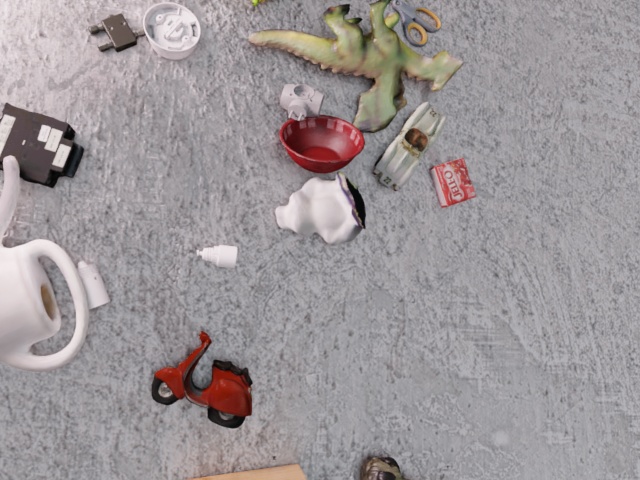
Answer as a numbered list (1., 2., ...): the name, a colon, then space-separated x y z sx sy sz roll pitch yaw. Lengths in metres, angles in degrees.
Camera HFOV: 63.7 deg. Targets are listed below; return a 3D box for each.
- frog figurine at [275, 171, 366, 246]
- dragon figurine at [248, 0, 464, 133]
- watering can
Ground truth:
1. frog figurine: 0.003 -0.050 0.985 0.158 0.124 0.136 -22 102 21
2. dragon figurine: 0.084 -0.333 1.025 0.411 0.123 0.241 -15 98 -7
3. watering can: -0.514 0.059 0.820 0.225 0.104 0.346 -22 95 -14
